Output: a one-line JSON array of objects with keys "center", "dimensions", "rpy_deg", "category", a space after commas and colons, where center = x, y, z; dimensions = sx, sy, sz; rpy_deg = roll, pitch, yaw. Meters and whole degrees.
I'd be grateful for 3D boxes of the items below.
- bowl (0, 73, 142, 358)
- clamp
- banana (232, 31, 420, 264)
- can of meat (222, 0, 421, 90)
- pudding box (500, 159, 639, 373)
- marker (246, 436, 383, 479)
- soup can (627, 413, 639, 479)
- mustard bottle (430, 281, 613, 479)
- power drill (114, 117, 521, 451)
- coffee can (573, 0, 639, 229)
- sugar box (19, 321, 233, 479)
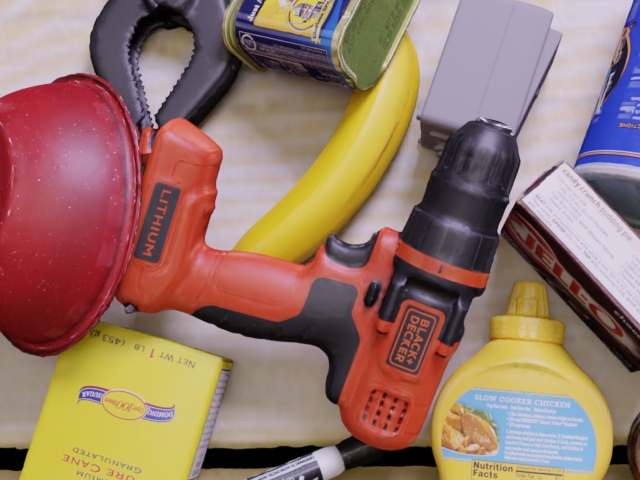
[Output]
[{"center": [-0.166, -0.019, 0.582], "dimensions": [0.162, 0.055, 0.162], "rpy_deg": [-12, 74, 44], "category": "bowl"}, {"center": [-0.097, -0.152, 0.648], "dimensions": [0.164, 0.036, 0.210], "rpy_deg": [14, 82, 9], "category": "clamp"}, {"center": [0.010, -0.052, 0.624], "dimensions": [0.070, 0.037, 0.198], "rpy_deg": [19, 79, 38], "category": "banana"}, {"center": [0.006, -0.140, 0.608], "dimensions": [0.084, 0.057, 0.102], "rpy_deg": [19, 80, 36], "category": "can of meat"}, {"center": [0.148, 0.016, 0.568], "dimensions": [0.039, 0.090, 0.113], "rpy_deg": [-43, 80, -3], "category": "pudding box"}, {"center": [-0.019, 0.133, 0.588], "dimensions": [0.121, 0.020, 0.020], "rpy_deg": [-20, 79, -14], "category": "marker"}, {"center": [0.199, 0.109, 0.541], "dimensions": [0.068, 0.102, 0.068], "rpy_deg": [-1, 80, 5], "category": "soup can"}, {"center": [0.106, 0.118, 0.572], "dimensions": [0.096, 0.058, 0.191], "rpy_deg": [3, 81, 13], "category": "mustard bottle"}, {"center": [-0.004, 0.001, 0.567], "dimensions": [0.188, 0.057, 0.184], "rpy_deg": [21, 99, 6], "category": "power drill"}, {"center": [0.204, -0.079, 0.571], "dimensions": [0.103, 0.103, 0.140], "rpy_deg": [20, 83, 9], "category": "coffee can"}, {"center": [-0.119, 0.139, 0.600], "dimensions": [0.093, 0.048, 0.176], "rpy_deg": [15, 81, 7], "category": "sugar box"}]
